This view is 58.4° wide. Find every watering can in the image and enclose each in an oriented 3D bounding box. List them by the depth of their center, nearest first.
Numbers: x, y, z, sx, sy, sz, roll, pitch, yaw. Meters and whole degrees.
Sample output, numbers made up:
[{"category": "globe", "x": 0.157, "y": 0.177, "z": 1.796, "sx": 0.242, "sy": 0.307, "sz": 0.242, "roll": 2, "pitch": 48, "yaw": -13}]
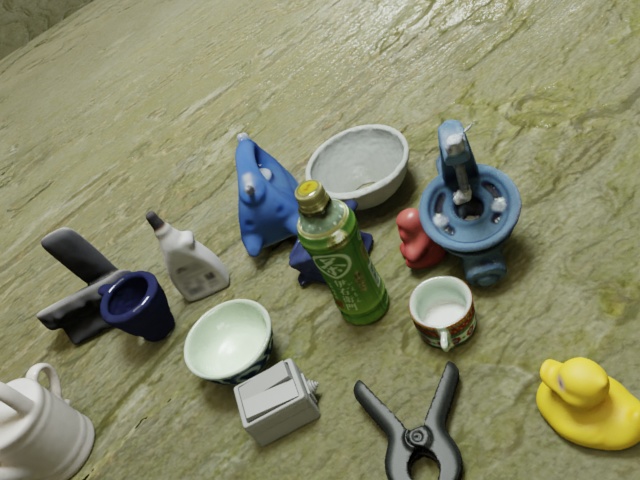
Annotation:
[{"category": "watering can", "x": -0.381, "y": 0.231, "z": 0.711, "sx": 0.101, "sy": 0.195, "sz": 0.172, "roll": -25, "pitch": 43, "yaw": 3}]

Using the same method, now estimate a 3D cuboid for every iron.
[{"category": "iron", "x": -0.101, "y": -0.100, "z": 0.928, "sx": 0.118, "sy": 0.142, "sz": 0.258, "roll": -23, "pitch": 43, "yaw": 4}]

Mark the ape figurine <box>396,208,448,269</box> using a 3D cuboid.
[{"category": "ape figurine", "x": 0.128, "y": -0.008, "z": 0.762, "sx": 0.076, "sy": 0.092, "sz": 0.078, "roll": 3, "pitch": 51, "yaw": 28}]

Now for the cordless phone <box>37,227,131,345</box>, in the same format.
[{"category": "cordless phone", "x": -0.385, "y": 0.062, "z": 0.881, "sx": 0.147, "sy": 0.185, "sz": 0.094, "roll": -30, "pitch": 43, "yaw": -3}]

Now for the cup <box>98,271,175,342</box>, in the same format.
[{"category": "cup", "x": -0.270, "y": 0.105, "z": 0.849, "sx": 0.117, "sy": 0.095, "sz": 0.092, "roll": 9, "pitch": 54, "yaw": 33}]

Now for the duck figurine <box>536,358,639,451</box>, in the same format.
[{"category": "duck figurine", "x": 0.259, "y": 0.149, "z": 0.551, "sx": 0.104, "sy": 0.086, "sz": 0.078, "roll": 20, "pitch": 60, "yaw": 39}]

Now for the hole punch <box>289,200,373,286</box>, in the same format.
[{"category": "hole punch", "x": 0.007, "y": 0.003, "z": 0.812, "sx": 0.100, "sy": 0.091, "sz": 0.109, "roll": 5, "pitch": 52, "yaw": 30}]

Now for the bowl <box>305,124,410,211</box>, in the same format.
[{"category": "bowl", "x": 0.065, "y": -0.101, "z": 0.895, "sx": 0.167, "sy": 0.075, "sz": 0.167, "roll": -14, "pitch": 44, "yaw": 14}]

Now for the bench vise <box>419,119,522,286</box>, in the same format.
[{"category": "bench vise", "x": 0.164, "y": -0.074, "z": 0.713, "sx": 0.121, "sy": 0.220, "sz": 0.207, "roll": -27, "pitch": 43, "yaw": 0}]

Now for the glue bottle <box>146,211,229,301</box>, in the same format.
[{"category": "glue bottle", "x": -0.203, "y": 0.019, "z": 0.841, "sx": 0.078, "sy": 0.174, "sz": 0.037, "roll": -23, "pitch": 43, "yaw": 5}]
